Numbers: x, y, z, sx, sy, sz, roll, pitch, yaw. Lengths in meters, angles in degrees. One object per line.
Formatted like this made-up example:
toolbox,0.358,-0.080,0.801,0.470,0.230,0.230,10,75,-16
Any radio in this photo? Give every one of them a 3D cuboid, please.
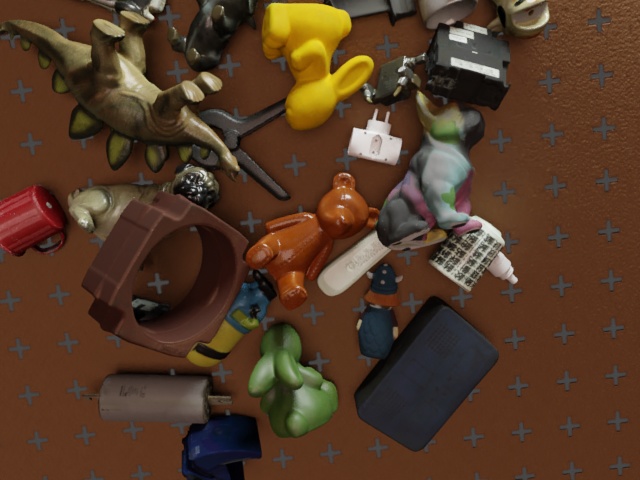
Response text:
radio,0.173,0.221,0.880,0.131,0.073,0.229,36,98,-6

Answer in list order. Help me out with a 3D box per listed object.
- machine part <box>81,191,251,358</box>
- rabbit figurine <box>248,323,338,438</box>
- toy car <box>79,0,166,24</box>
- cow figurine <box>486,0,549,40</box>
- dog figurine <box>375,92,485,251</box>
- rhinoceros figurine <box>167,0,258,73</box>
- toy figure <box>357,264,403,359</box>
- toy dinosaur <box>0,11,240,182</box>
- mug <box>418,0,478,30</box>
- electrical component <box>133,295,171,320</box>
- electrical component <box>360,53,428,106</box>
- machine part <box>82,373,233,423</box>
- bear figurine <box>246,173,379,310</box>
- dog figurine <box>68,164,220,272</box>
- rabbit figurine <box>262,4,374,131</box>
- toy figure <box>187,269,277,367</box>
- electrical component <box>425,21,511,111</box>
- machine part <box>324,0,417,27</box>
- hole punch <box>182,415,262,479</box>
machine part,-0.208,0.049,0.754,0.087,0.201,0.201,21,79,35
rabbit figurine,-0.060,0.219,0.852,0.121,0.159,0.170,-19,82,12
toy car,-0.330,-0.387,0.806,0.202,0.056,0.073,19,91,-4
cow figurine,0.273,-0.383,0.786,0.085,0.127,0.195,-22,83,2
dog figurine,0.161,-0.106,0.811,0.192,0.108,0.219,-17,72,34
rhinoceros figurine,-0.138,-0.328,0.788,0.073,0.112,0.190,47,109,18
toy figure,0.097,0.113,0.873,0.064,0.058,0.154,8,93,-13
toy dinosaur,-0.299,-0.219,0.775,0.471,0.105,0.198,39,122,9
mug,0.176,-0.382,0.787,0.081,0.109,0.107,-20,84,7
electrical component,-0.286,0.126,0.842,0.075,0.119,0.047,14,97,-5
electrical component,0.109,-0.238,0.808,0.045,0.102,0.078,18,81,-38
machine part,-0.266,0.258,0.880,0.243,0.079,0.079,3,98,0
bear figurine,-0.002,-0.004,0.823,0.196,0.132,0.120,-33,105,10
dog figurine,-0.273,-0.068,0.837,0.172,0.121,0.190,43,81,-8
rabbit figurine,-0.010,-0.249,0.800,0.162,0.122,0.173,-1,92,-16
toy figure,-0.146,0.130,0.862,0.180,0.082,0.089,-38,98,2
electrical component,0.217,-0.262,0.793,0.115,0.058,0.134,16,54,-4
machine part,0.075,-0.364,0.819,0.139,0.039,0.084,-11,103,0
hole punch,-0.158,0.335,0.868,0.116,0.142,0.092,26,99,-17
